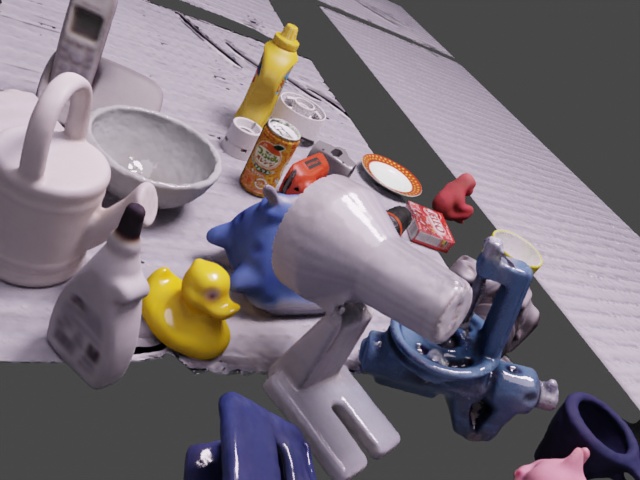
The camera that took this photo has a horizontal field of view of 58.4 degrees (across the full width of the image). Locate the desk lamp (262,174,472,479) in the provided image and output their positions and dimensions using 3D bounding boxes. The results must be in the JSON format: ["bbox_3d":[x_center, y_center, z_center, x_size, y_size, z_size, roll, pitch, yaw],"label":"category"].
[{"bbox_3d":[0.033,0.074,0.539,0.118,0.213,0.202,-12,51,-49],"label":"desk lamp"}]

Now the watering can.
[{"bbox_3d":[-0.234,-0.057,0.515,0.173,0.194,0.100,13,35,-27],"label":"watering can"}]

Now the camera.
[{"bbox_3d":[0.224,0.096,0.781,0.143,0.100,0.137,38,32,11],"label":"camera"}]

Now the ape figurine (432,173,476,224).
[{"bbox_3d":[0.258,-0.084,1.072,0.076,0.092,0.077,14,35,-25],"label":"ape figurine"}]

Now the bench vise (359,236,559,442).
[{"bbox_3d":[0.174,0.101,0.616,0.208,0.219,0.121,19,33,-20],"label":"bench vise"}]

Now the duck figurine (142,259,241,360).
[{"bbox_3d":[-0.121,0.055,0.558,0.104,0.086,0.078,39,32,13],"label":"duck figurine"}]

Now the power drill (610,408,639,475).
[{"bbox_3d":[0.443,0.194,0.726,0.076,0.208,0.229,-8,49,-46],"label":"power drill"}]

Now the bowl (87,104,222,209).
[{"bbox_3d":[-0.209,-0.089,0.696,0.168,0.074,0.167,22,32,-15],"label":"bowl"}]

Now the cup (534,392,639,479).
[{"bbox_3d":[0.297,0.244,0.640,0.092,0.095,0.117,0,43,-41],"label":"cup"}]

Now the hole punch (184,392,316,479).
[{"bbox_3d":[-0.045,0.181,0.440,0.101,0.091,0.108,15,35,-25],"label":"hole punch"}]

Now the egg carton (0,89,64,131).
[{"bbox_3d":[-0.332,-0.104,0.617,0.150,0.069,0.107,44,33,20],"label":"egg carton"}]

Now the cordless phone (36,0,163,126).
[{"bbox_3d":[-0.266,-0.221,0.727,0.148,0.185,0.094,18,33,-20],"label":"cordless phone"}]

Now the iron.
[{"bbox_3d":[0.006,0.002,0.687,0.259,0.141,0.118,4,41,-37],"label":"iron"}]

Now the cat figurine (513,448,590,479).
[{"bbox_3d":[0.230,0.243,0.562,0.128,0.117,0.067,-10,50,-48],"label":"cat figurine"}]

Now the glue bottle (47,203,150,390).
[{"bbox_3d":[-0.167,0.040,0.455,0.078,0.173,0.037,41,33,16],"label":"glue bottle"}]
